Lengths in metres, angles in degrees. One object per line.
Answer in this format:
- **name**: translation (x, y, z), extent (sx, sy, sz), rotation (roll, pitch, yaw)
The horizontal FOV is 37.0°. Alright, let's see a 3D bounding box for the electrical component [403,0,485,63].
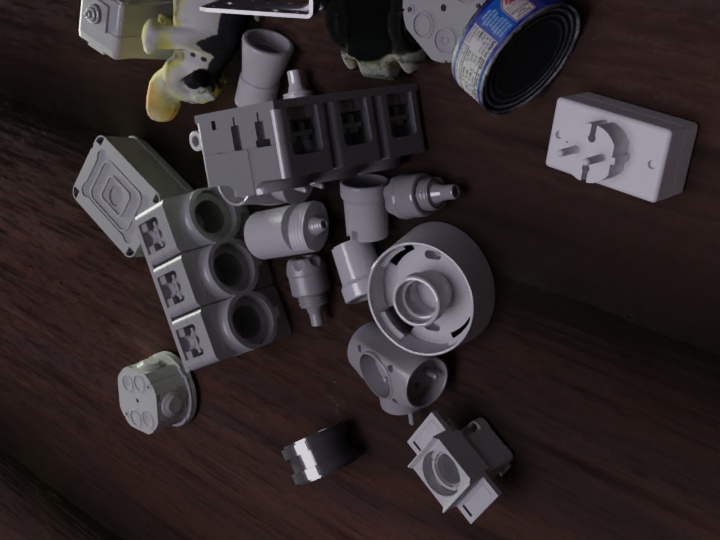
- **electrical component**: translation (0.073, -0.182, 0.743), extent (0.080, 0.051, 0.080), rotation (16, 114, 41)

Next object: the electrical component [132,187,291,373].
- **electrical component**: translation (-0.132, 0.005, 0.976), extent (0.062, 0.089, 0.150), rotation (-22, 87, 46)

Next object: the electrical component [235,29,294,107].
- **electrical component**: translation (-0.084, -0.165, 0.912), extent (0.044, 0.044, 0.065), rotation (42, 133, 27)

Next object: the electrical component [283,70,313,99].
- **electrical component**: translation (-0.050, -0.135, 0.891), extent (0.035, 0.035, 0.061), rotation (-6, 95, 45)

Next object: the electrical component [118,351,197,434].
- **electrical component**: translation (-0.212, 0.129, 1.122), extent (0.080, 0.051, 0.080), rotation (16, 113, 41)

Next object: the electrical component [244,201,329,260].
- **electrical component**: translation (-0.058, -0.034, 0.924), extent (0.081, 0.043, 0.043), rotation (-7, 97, 45)

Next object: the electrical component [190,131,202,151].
- **electrical component**: translation (-0.120, -0.117, 0.946), extent (0.043, 0.062, 0.043), rotation (16, 113, 41)

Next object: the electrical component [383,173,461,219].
- **electrical component**: translation (0.049, -0.057, 0.818), extent (0.061, 0.035, 0.035), rotation (-2, 101, 43)

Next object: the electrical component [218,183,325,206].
- **electrical component**: translation (-0.065, -0.076, 0.894), extent (0.079, 0.077, 0.044), rotation (21, 117, 38)

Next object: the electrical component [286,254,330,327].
- **electrical component**: translation (-0.042, 0.018, 0.933), extent (0.035, 0.035, 0.061), rotation (-2, 104, 45)

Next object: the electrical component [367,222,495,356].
- **electrical component**: translation (0.056, 0.015, 0.831), extent (0.099, 0.064, 0.099), rotation (10, 110, 28)

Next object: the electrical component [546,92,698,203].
- **electrical component**: translation (0.154, -0.076, 0.679), extent (0.083, 0.076, 0.047), rotation (26, 120, 37)

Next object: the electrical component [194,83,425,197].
- **electrical component**: translation (-0.033, -0.097, 0.803), extent (0.089, 0.150, 0.061), rotation (-1, 101, 45)

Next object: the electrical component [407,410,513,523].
- **electrical component**: translation (0.080, 0.148, 0.831), extent (0.081, 0.064, 0.042), rotation (52, 133, 21)

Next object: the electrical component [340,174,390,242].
- **electrical component**: translation (0.005, -0.050, 0.861), extent (0.040, 0.040, 0.046), rotation (18, 120, 40)

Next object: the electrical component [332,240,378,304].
- **electrical component**: translation (0.000, 0.000, 0.882), extent (0.040, 0.040, 0.046), rotation (-28, 77, 46)

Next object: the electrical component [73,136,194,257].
- **electrical component**: translation (-0.218, -0.072, 1.050), extent (0.113, 0.057, 0.078), rotation (44, 116, 26)

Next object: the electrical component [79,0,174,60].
- **electrical component**: translation (-0.209, -0.225, 0.975), extent (0.062, 0.096, 0.061), rotation (35, 125, 32)

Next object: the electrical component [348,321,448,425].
- **electrical component**: translation (0.032, 0.091, 0.873), extent (0.077, 0.044, 0.079), rotation (29, 138, 47)
